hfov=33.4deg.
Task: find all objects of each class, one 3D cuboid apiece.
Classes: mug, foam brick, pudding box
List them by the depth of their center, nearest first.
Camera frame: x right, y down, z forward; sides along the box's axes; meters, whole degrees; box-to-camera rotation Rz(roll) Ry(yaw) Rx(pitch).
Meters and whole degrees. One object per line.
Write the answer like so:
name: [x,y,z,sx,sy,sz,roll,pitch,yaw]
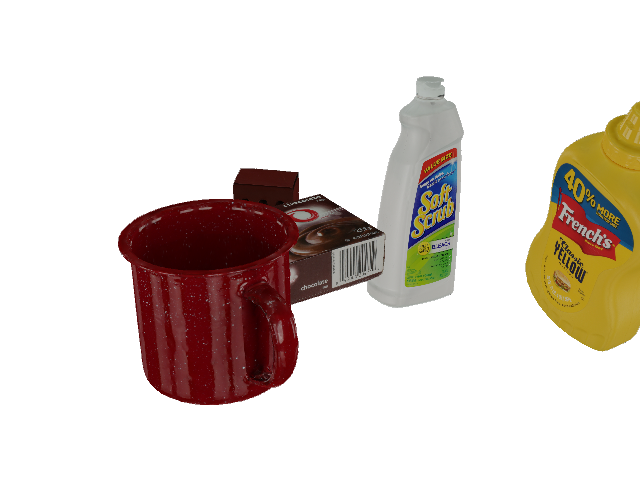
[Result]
mug: [-0.049,0.037,0.556,0.093,0.081,0.117,-20,31,-34]
pudding box: [-0.023,0.007,0.768,0.113,0.039,0.090,-14,29,-28]
foam brick: [-0.068,-0.055,1.338,0.078,0.053,0.051,4,28,7]

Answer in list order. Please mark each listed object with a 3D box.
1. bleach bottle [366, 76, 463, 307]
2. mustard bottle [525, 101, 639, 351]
bleach bottle: [0.108,-0.056,1.190,0.102,0.251,0.068,-11,24,-29]
mustard bottle: [0.196,-0.016,0.724,0.058,0.192,0.096,-20,52,-21]
